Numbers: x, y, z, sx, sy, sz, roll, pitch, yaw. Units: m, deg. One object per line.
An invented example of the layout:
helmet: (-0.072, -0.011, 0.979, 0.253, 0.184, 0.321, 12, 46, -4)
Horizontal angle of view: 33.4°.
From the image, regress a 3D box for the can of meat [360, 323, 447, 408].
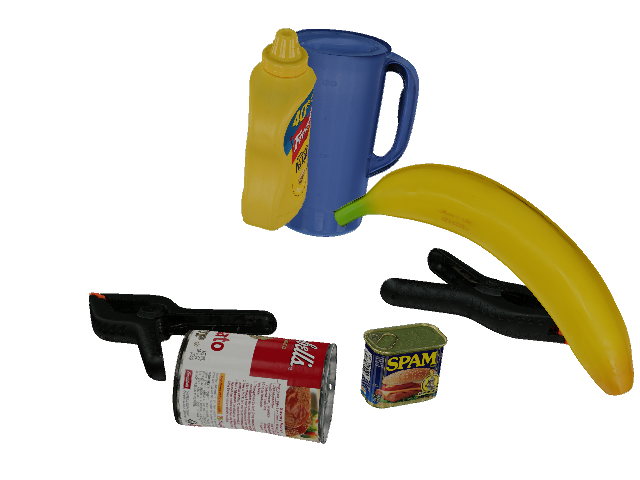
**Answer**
can of meat: (0.102, 0.157, 1.331, 0.102, 0.084, 0.057, -6, 27, -21)

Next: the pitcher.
pitcher: (0.019, -0.131, 1.313, 0.144, 0.243, 0.149, -9, 27, -28)

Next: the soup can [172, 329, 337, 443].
soup can: (-0.043, 0.099, 0.729, 0.102, 0.068, 0.068, 5, 1, 7)

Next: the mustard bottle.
mustard bottle: (-0.038, -0.109, 0.987, 0.058, 0.192, 0.096, 17, 42, 12)

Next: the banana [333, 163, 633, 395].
banana: (0.107, 0.009, 0.616, 0.198, 0.070, 0.037, 33, 20, 10)

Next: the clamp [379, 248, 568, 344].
clamp: (0.151, 0.050, 0.978, 0.171, 0.039, 0.120, 18, 29, 15)

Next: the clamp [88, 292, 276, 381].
clamp: (-0.173, 0.089, 1.091, 0.210, 0.036, 0.164, 10, 19, 33)
